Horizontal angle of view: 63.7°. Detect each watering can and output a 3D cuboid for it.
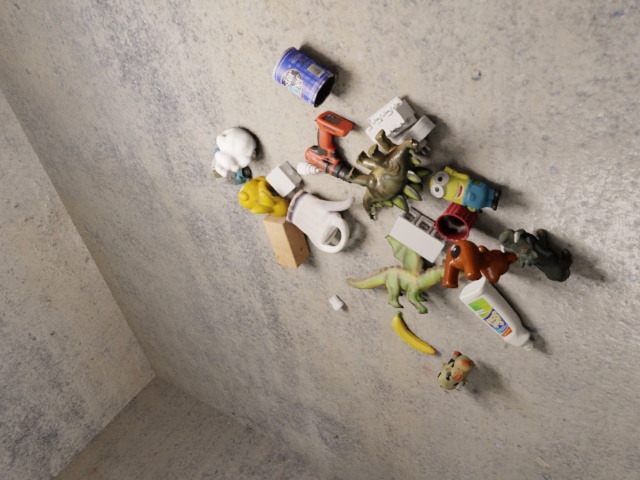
[{"bbox_3d":[0.005,-0.083,1.640,0.225,0.106,0.340,35,149,12],"label":"watering can"}]

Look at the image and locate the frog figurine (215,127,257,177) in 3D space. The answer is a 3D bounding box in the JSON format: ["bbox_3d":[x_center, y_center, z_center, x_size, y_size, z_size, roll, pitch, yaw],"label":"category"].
[{"bbox_3d":[-0.287,-0.289,1.678,0.137,0.162,0.121,48,140,-5],"label":"frog figurine"}]

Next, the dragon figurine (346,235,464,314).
[{"bbox_3d":[0.251,0.089,1.619,0.412,0.124,0.239,12,114,31],"label":"dragon figurine"}]
